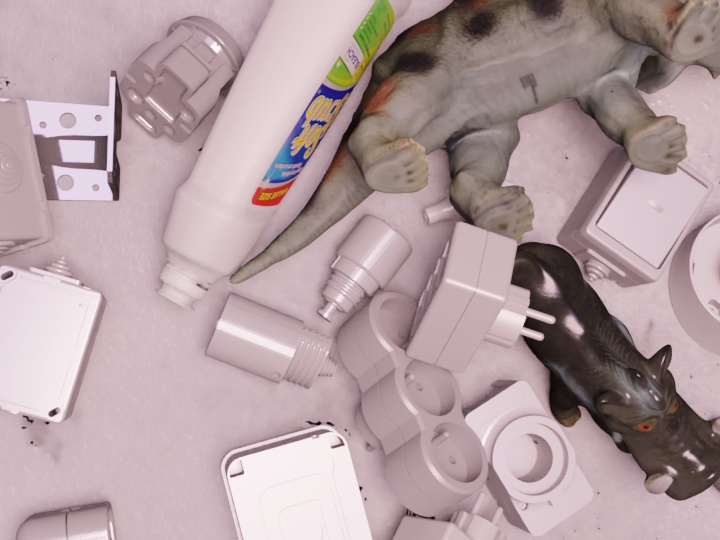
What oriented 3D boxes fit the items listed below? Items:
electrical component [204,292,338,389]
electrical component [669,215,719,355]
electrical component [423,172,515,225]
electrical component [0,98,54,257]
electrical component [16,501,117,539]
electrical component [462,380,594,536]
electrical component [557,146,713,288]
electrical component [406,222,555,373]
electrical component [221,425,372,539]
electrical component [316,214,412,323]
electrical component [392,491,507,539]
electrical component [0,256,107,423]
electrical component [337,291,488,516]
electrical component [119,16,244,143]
[{"bbox_3d":[-0.053,0.049,0.684,0.081,0.043,0.043,22,82,-7],"label":"electrical component"},{"bbox_3d":[0.267,0.008,0.745,0.099,0.064,0.099,0,75,0],"label":"electrical component"},{"bbox_3d":[0.073,-0.045,0.719,0.061,0.035,0.035,-20,88,-9],"label":"electrical component"},{"bbox_3d":[-0.238,-0.050,0.637,0.100,0.048,0.099,-14,87,28],"label":"electrical component"},{"bbox_3d":[-0.174,0.192,0.645,0.059,0.054,0.095,-8,86,-10],"label":"electrical component"},{"bbox_3d":[0.104,0.120,0.698,0.050,0.056,0.089,-31,91,-11],"label":"electrical component"},{"bbox_3d":[0.183,-0.033,0.723,0.062,0.061,0.096,34,80,-5],"label":"electrical component"},{"bbox_3d":[0.077,0.024,0.641,0.076,0.083,0.047,19,52,-2],"label":"electrical component"},{"bbox_3d":[-0.036,0.160,0.670,0.078,0.057,0.113,-14,88,-11],"label":"electrical component"},{"bbox_3d":[0.000,0.000,0.699,0.040,0.040,0.078,38,80,-5],"label":"electrical component"},{"bbox_3d":[0.069,0.178,0.680,0.083,0.047,0.075,44,62,-26],"label":"electrical component"},{"bbox_3d":[-0.194,0.039,0.652,0.062,0.061,0.096,17,82,-8],"label":"electrical component"},{"bbox_3d":[0.023,0.090,0.682,0.052,0.074,0.138,-1,60,-41],"label":"electrical component"},{"bbox_3d":[-0.109,-0.123,0.677,0.058,0.078,0.057,43,59,-9],"label":"electrical component"}]
